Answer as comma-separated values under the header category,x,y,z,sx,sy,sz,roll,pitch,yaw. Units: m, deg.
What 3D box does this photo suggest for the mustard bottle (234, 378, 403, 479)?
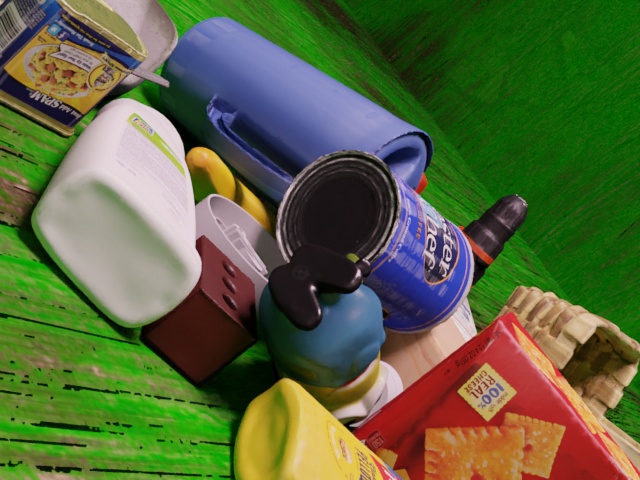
category,x,y,z,sx,sy,sz,roll,pitch,yaw
mustard bottle,0.030,0.174,0.659,0.191,0.058,0.096,45,16,-24

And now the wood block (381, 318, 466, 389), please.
category,x,y,z,sx,sy,sz,roll,pitch,yaw
wood block,0.101,0.153,0.871,0.090,0.090,0.206,33,22,-49

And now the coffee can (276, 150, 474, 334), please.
category,x,y,z,sx,sy,sz,roll,pitch,yaw
coffee can,0.045,0.005,0.820,0.140,0.103,0.103,35,21,-54

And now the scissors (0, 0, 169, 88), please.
category,x,y,z,sx,sy,sz,roll,pitch,yaw
scissors,-0.208,-0.165,0.795,0.201,0.016,0.096,12,31,-48

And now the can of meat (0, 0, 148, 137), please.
category,x,y,z,sx,sy,sz,roll,pitch,yaw
can of meat,-0.181,-0.129,0.730,0.102,0.084,0.057,30,25,-55

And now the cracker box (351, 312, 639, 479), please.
category,x,y,z,sx,sy,sz,roll,pitch,yaw
cracker box,0.131,0.183,0.730,0.214,0.164,0.072,53,16,11

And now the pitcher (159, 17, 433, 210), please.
category,x,y,z,sx,sy,sz,roll,pitch,yaw
pitcher,-0.035,-0.097,0.942,0.243,0.145,0.149,37,-16,25

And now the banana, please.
category,x,y,z,sx,sy,sz,roll,pitch,yaw
banana,-0.062,-0.027,0.888,0.070,0.037,0.197,6,-23,39

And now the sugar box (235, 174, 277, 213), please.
category,x,y,z,sx,sy,sz,roll,pitch,yaw
sugar box,-0.007,0.001,1.023,0.176,0.048,0.093,57,15,21

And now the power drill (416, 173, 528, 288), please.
category,x,y,z,sx,sy,sz,roll,pitch,yaw
power drill,0.140,-0.020,1.294,0.057,0.184,0.188,37,10,-46

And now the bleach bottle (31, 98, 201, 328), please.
category,x,y,z,sx,sy,sz,roll,pitch,yaw
bleach bottle,-0.123,-0.037,0.722,0.102,0.068,0.251,49,11,-17

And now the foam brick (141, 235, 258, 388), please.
category,x,y,z,sx,sy,sz,roll,pitch,yaw
foam brick,-0.075,0.044,0.678,0.053,0.051,0.078,45,15,-23
